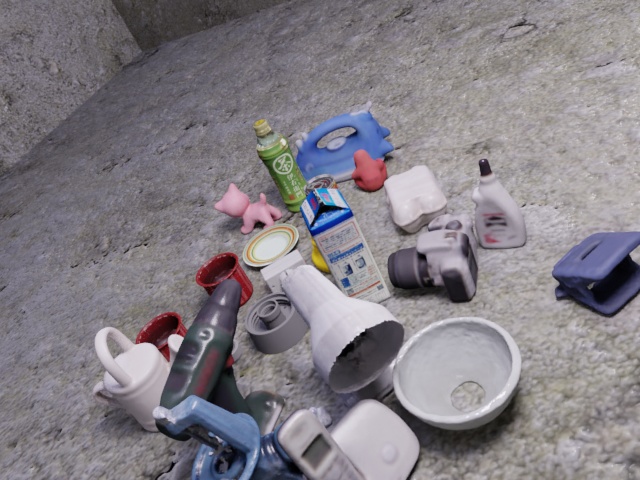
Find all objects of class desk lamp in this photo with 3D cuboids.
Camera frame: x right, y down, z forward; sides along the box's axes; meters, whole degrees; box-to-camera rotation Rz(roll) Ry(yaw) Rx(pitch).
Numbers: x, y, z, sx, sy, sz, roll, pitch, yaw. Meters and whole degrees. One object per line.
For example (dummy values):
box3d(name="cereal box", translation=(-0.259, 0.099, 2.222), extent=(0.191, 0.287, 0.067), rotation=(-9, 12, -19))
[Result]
box3d(name="desk lamp", translation=(0.033, 0.140, 0.790), extent=(0.118, 0.214, 0.202), rotation=(-36, 35, -12))

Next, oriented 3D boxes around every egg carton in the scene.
box3d(name="egg carton", translation=(0.182, -0.082, 1.108), extent=(0.107, 0.070, 0.150), rotation=(-22, 35, 8))

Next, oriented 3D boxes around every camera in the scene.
box3d(name="camera", translation=(0.183, 0.024, 0.942), extent=(0.136, 0.101, 0.143), rotation=(-9, 38, 25))

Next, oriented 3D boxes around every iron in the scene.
box3d(name="iron", translation=(0.033, -0.219, 1.324), extent=(0.258, 0.142, 0.118), rotation=(-19, 35, 12))

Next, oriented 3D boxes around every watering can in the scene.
box3d(name="watering can", translation=(-0.293, 0.213, 0.935), extent=(0.173, 0.194, 0.100), rotation=(-38, 36, -15))

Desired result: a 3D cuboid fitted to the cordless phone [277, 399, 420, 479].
box3d(name="cordless phone", translation=(0.032, 0.242, 0.683), extent=(0.093, 0.185, 0.148), rotation=(12, 51, 43))

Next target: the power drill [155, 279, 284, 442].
box3d(name="power drill", translation=(-0.136, 0.202, 0.829), extent=(0.075, 0.209, 0.230), rotation=(-4, 41, 31))

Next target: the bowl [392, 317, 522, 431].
box3d(name="bowl", translation=(0.184, 0.186, 0.752), extent=(0.167, 0.075, 0.167), rotation=(-18, 35, 14))

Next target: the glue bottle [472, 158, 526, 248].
box3d(name="glue bottle", translation=(0.279, -0.059, 0.920), extent=(0.078, 0.173, 0.037), rotation=(-6, 40, 28))

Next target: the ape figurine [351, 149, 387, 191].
box3d(name="ape figurine", translation=(0.101, -0.157, 1.241), extent=(0.077, 0.092, 0.076), rotation=(-19, 35, 12))

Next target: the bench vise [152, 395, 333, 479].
box3d(name="bench vise", translation=(-0.099, 0.248, 0.734), extent=(0.207, 0.220, 0.121), rotation=(-36, 35, -12))

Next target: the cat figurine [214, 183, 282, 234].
box3d(name="cat figurine", translation=(-0.167, -0.076, 1.295), extent=(0.127, 0.118, 0.067), rotation=(-6, 40, 28))

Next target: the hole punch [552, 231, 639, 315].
box3d(name="hole punch", translation=(0.386, 0.034, 0.799), extent=(0.109, 0.091, 0.100), rotation=(-38, 36, -15))

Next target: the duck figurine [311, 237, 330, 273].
box3d(name="duck figurine", translation=(0.010, 0.004, 1.098), extent=(0.077, 0.086, 0.104), rotation=(-29, 34, -2))
